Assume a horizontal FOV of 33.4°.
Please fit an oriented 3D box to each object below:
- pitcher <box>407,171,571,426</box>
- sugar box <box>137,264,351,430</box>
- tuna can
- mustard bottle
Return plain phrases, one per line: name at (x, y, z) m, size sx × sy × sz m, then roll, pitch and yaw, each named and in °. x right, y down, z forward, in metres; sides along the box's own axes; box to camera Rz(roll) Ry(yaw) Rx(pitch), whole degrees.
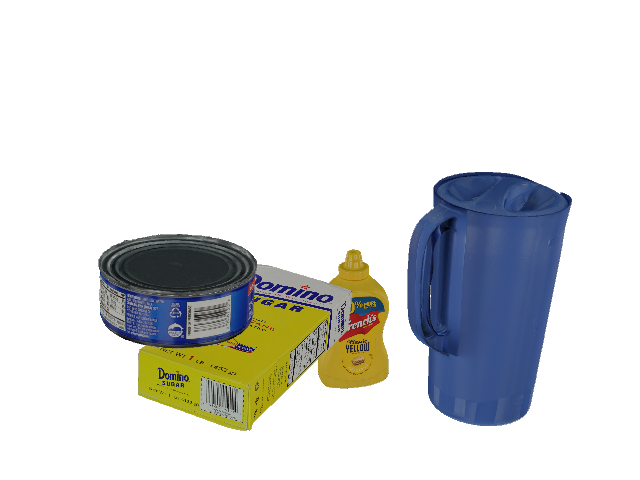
pitcher at (0.162, 0.061, 1.072) m, size 0.149 × 0.243 × 0.145 m, roll 6°, pitch 21°, yaw 7°
sugar box at (-0.053, 0.075, 0.818) m, size 0.093 × 0.048 × 0.176 m, roll 16°, pitch 29°, yaw 20°
tuna can at (-0.078, 0.027, 0.585) m, size 0.086 × 0.034 × 0.086 m, roll 3°, pitch 20°, yaw -1°
mustard bottle at (0.045, 0.104, 1.446) m, size 0.096 × 0.192 × 0.058 m, roll -4°, pitch 21°, yaw -10°
